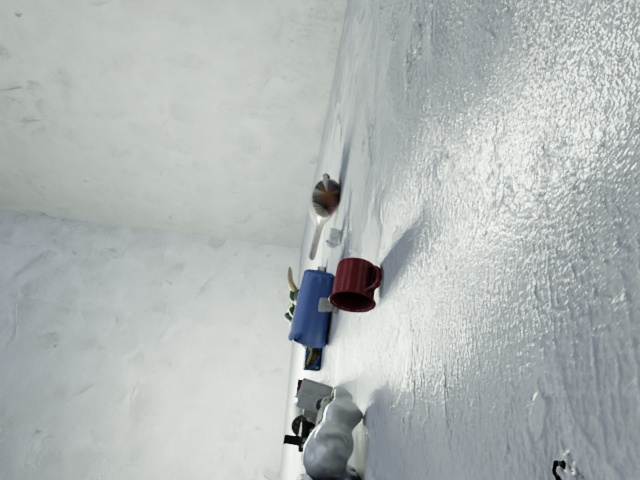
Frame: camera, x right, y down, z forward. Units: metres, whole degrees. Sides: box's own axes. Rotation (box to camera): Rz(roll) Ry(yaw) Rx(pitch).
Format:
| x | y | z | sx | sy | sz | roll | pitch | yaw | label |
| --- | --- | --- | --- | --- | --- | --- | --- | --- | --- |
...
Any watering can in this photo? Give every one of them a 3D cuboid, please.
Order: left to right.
| x | y | z | sx | sy | sz | roll | pitch | yaw | label |
| --- | --- | --- | --- | --- | --- | --- | --- | --- | --- |
| 0.006 | -0.100 | 1.992 | 0.104 | 0.351 | 0.222 | 9 | -12 | -5 | watering can |

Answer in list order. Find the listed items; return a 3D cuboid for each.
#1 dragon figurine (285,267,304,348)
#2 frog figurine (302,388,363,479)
| x | y | z | sx | sy | sz | roll | pitch | yaw | label |
| --- | --- | --- | --- | --- | --- | --- | --- | --- | --- |
| -0.097 | 0.280 | 2.196 | 0.122 | 0.417 | 0.238 | -13 | -20 | -7 | dragon figurine |
| 0.022 | 0.365 | 0.970 | 0.122 | 0.162 | 0.136 | -9 | -17 | 10 | frog figurine |
